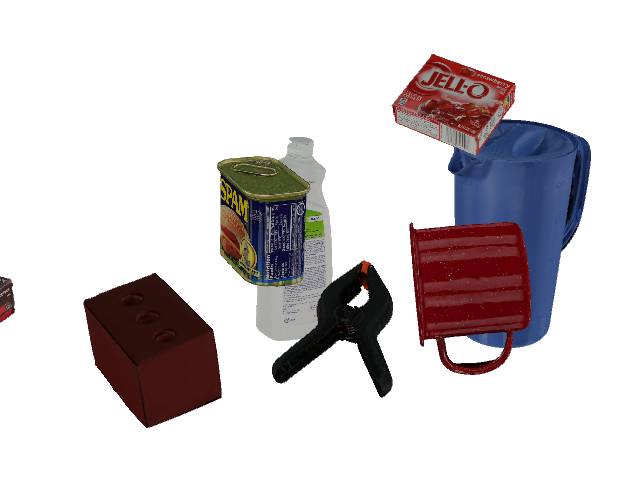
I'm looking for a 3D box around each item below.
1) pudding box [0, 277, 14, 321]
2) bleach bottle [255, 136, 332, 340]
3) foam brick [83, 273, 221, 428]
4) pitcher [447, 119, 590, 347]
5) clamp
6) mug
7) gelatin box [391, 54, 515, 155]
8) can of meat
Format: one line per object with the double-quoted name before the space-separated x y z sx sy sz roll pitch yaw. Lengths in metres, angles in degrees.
"pudding box" -0.331 0.055 0.900 0.114 0.039 0.089 10 26 20
"bleach bottle" -0.025 -0.004 1.327 0.102 0.251 0.068 -8 23 -32
"foam brick" -0.103 0.066 0.653 0.052 0.051 0.078 -21 38 -28
"pitcher" 0.221 -0.009 1.202 0.149 0.243 0.145 5 27 13
"clamp" 0.037 0.091 1.082 0.120 0.039 0.171 16 50 18
"mug" 0.112 0.041 0.791 0.081 0.117 0.093 -5 -16 4
"gelatin box" 0.122 -0.126 0.975 0.089 0.073 0.030 26 -28 24
"can of meat" -0.050 -0.017 0.907 0.057 0.084 0.102 -7 23 -23
